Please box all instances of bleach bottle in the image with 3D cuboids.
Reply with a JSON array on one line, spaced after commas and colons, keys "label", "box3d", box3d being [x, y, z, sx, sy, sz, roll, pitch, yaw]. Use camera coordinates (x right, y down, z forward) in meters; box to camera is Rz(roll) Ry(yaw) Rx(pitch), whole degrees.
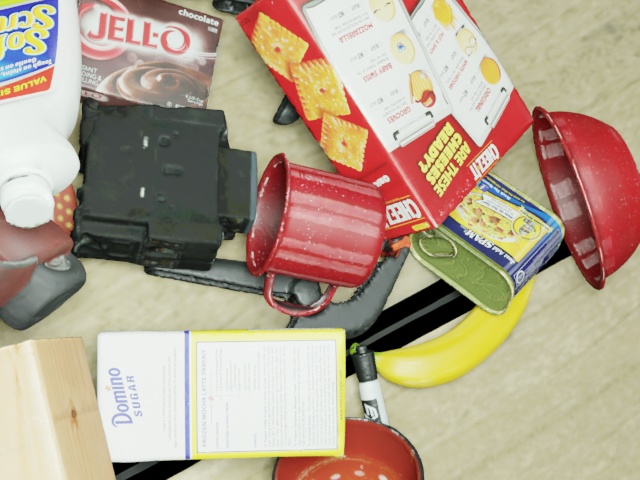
[{"label": "bleach bottle", "box3d": [-0.199, -0.108, 0.715, 0.102, 0.068, 0.251, -4, 49, -20]}]

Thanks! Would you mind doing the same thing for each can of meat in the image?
[{"label": "can of meat", "box3d": [0.139, -0.002, 0.884, 0.102, 0.057, 0.083, 37, 59, 19]}]

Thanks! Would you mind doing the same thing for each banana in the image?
[{"label": "banana", "box3d": [0.120, 0.070, 0.888, 0.197, 0.037, 0.069, -29, 91, -24]}]

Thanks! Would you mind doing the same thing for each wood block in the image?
[{"label": "wood block", "box3d": [-0.187, 0.174, 0.697, 0.090, 0.090, 0.206, -15, 84, 7]}]

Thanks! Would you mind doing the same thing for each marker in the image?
[{"label": "marker", "box3d": [0.045, 0.142, 0.843, 0.020, 0.020, 0.121, -13, 92, -24]}]

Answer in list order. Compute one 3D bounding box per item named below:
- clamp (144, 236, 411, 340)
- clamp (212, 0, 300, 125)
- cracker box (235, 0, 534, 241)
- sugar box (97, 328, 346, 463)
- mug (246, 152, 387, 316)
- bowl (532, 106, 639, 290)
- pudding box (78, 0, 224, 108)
[{"label": "clamp", "box3d": [-0.014, 0.057, 0.836, 0.209, 0.036, 0.164, -21, 88, -21]}, {"label": "clamp", "box3d": [0.003, -0.167, 0.890, 0.171, 0.039, 0.120, -19, 93, -25]}, {"label": "cracker box", "box3d": [0.057, -0.133, 0.848, 0.164, 0.072, 0.213, -44, 107, -35]}, {"label": "sugar box", "box3d": [-0.070, 0.110, 0.769, 0.176, 0.048, 0.093, 0, 86, -2]}, {"label": "mug", "box3d": [-0.005, 0.001, 0.792, 0.081, 0.093, 0.117, 12, 97, -18]}, {"label": "bowl", "box3d": [0.228, -0.043, 0.884, 0.055, 0.162, 0.162, -19, 86, 3]}, {"label": "pudding box", "box3d": [-0.138, -0.142, 0.827, 0.113, 0.039, 0.090, 15, 73, -19]}]
